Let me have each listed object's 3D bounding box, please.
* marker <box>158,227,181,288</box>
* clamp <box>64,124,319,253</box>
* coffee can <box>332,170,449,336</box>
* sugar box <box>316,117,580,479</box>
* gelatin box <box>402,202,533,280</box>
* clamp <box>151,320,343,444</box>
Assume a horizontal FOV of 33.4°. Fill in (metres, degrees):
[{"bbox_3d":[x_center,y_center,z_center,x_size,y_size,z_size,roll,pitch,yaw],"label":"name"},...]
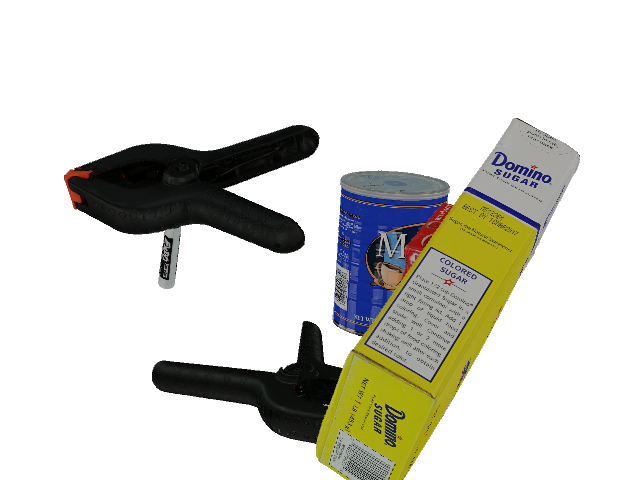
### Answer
[{"bbox_3d":[-0.164,0.005,1.173,0.020,0.121,0.020,8,42,-7],"label":"marker"},{"bbox_3d":[-0.081,-0.042,0.713,0.171,0.039,0.120,7,36,12],"label":"clamp"},{"bbox_3d":[0.066,0.012,1.016,0.103,0.140,0.103,3,14,-1],"label":"coffee can"},{"bbox_3d":[0.063,0.029,0.503,0.048,0.093,0.176,31,51,13],"label":"sugar box"},{"bbox_3d":[0.106,0.006,0.748,0.073,0.030,0.089,12,26,21],"label":"gelatin box"},{"bbox_3d":[-0.014,0.115,0.862,0.164,0.036,0.210,-17,23,-39],"label":"clamp"}]
